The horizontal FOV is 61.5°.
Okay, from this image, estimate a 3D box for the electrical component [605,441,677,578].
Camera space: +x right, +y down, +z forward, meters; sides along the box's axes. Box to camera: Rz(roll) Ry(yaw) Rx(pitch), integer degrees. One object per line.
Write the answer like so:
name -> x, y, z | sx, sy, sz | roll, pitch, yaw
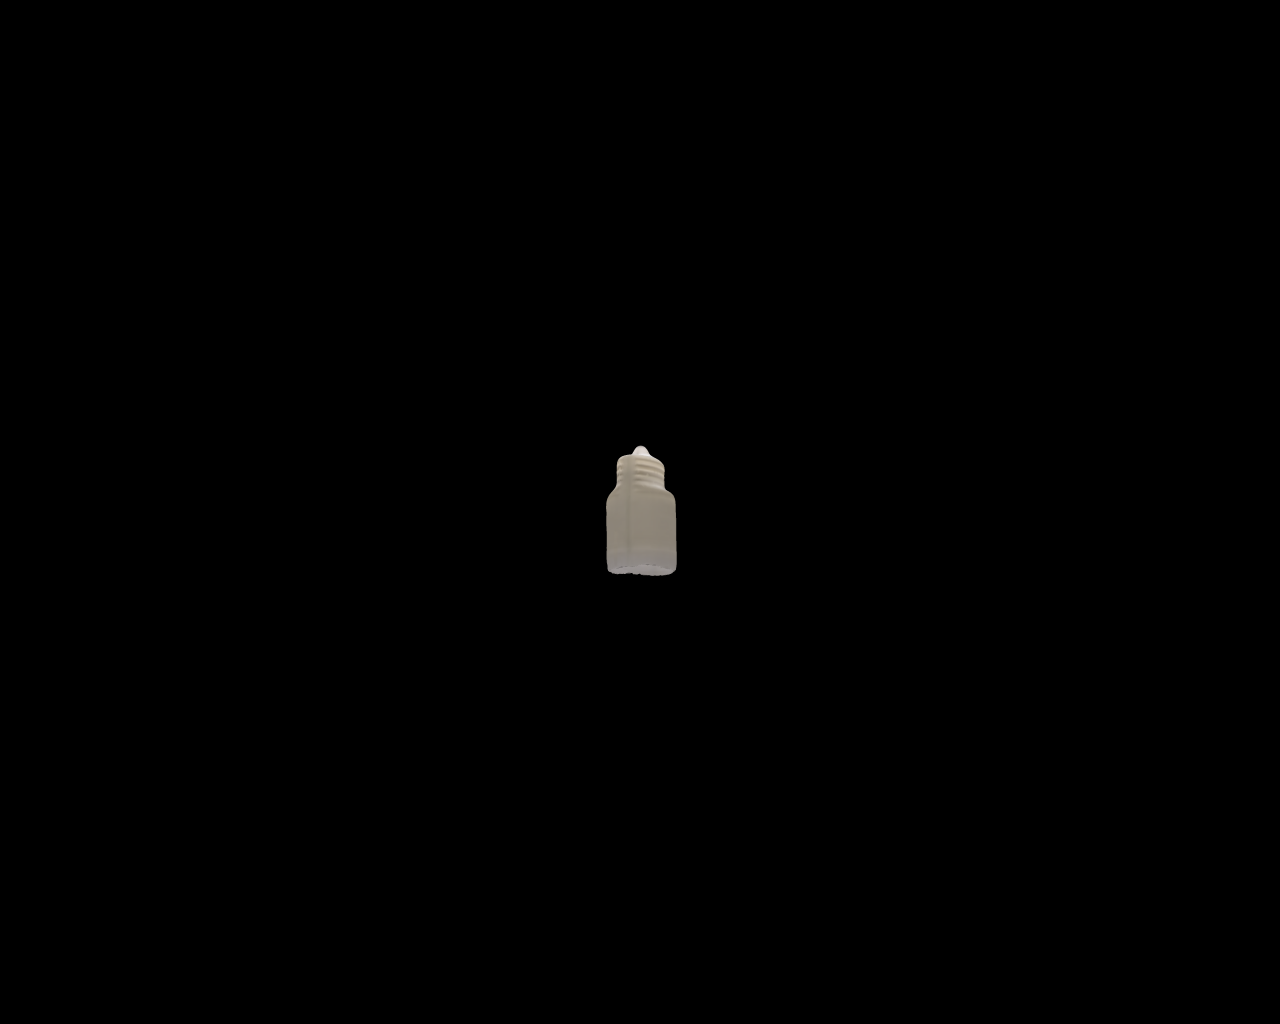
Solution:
electrical component -> 0.001, -0.003, 0.650 | 0.043, 0.081, 0.043 | 0, -11, 0
